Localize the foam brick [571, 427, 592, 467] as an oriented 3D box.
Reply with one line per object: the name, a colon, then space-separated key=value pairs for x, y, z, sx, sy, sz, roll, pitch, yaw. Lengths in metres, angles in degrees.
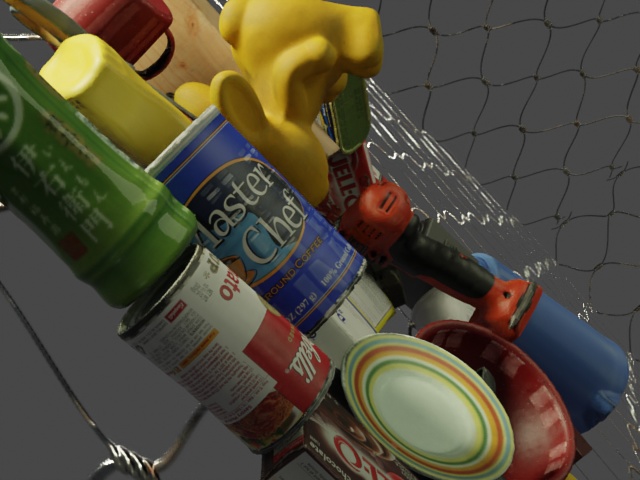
foam brick: x=0.246 y=0.219 z=1.120 sx=0.053 sy=0.051 sz=0.078 roll=52 pitch=14 yaw=18

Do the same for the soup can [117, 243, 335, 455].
soup can: x=-0.051 y=0.059 z=0.583 sx=0.102 sy=0.068 sz=0.068 roll=43 pitch=13 yaw=-14

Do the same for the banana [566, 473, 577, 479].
banana: x=0.207 y=0.196 z=1.042 sx=0.198 sy=0.069 sz=0.037 roll=-105 pitch=-175 yaw=-54

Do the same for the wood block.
wood block: x=-0.086 y=-0.129 z=1.004 sx=0.206 sy=0.090 sz=0.090 roll=48 pitch=12 yaw=-2

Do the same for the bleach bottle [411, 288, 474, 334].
bleach bottle: x=0.141 y=0.128 z=1.032 sx=0.102 sy=0.068 sz=0.250 roll=46 pitch=14 yaw=-10

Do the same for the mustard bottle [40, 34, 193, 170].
mustard bottle: x=-0.116 y=-0.073 z=0.799 sx=0.191 sy=0.058 sz=0.096 roll=40 pitch=-6 yaw=-34

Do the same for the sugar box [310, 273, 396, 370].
sugar box: x=0.006 y=0.051 z=0.858 sx=0.093 sy=0.048 sz=0.176 roll=47 pitch=15 yaw=4

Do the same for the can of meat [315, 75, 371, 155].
can of meat: x=0.000 y=-0.141 z=1.060 sx=0.084 sy=0.057 sz=0.102 roll=24 pitch=-38 yaw=35

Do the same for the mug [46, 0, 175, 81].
mug: x=-0.171 y=-0.180 z=0.906 sx=0.117 sy=0.081 sz=0.093 roll=37 pitch=16 yaw=-40

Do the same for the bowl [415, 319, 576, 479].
bowl: x=0.126 y=0.144 z=0.862 sx=0.162 sy=0.055 sz=0.162 roll=22 pitch=39 yaw=-19

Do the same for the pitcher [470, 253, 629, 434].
pitcher: x=0.235 y=0.116 z=1.261 sx=0.242 sy=0.149 sz=0.145 roll=37 pitch=51 yaw=-28

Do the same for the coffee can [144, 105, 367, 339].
coffee can: x=-0.054 y=-0.001 z=0.678 sx=0.140 sy=0.103 sz=0.103 roll=45 pitch=12 yaw=-8

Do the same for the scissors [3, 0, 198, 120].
scissors: x=-0.167 y=-0.138 z=0.836 sx=0.201 sy=0.016 sz=0.096 roll=36 pitch=-9 yaw=-25

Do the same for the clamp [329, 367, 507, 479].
clamp: x=0.102 y=0.166 z=0.741 sx=0.164 sy=0.036 sz=0.210 roll=-2 pitch=48 yaw=-39

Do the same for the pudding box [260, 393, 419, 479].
pudding box: x=0.016 y=0.140 z=0.616 sx=0.113 sy=0.039 sz=0.090 roll=43 pitch=13 yaw=-15

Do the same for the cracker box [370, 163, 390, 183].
cracker box: x=-0.009 y=-0.095 z=1.215 sx=0.213 sy=0.072 sz=0.164 roll=43 pitch=12 yaw=-12

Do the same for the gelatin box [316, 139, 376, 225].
gelatin box: x=0.021 y=-0.055 z=1.103 sx=0.030 sy=0.073 sz=0.089 roll=-45 pitch=121 yaw=-78

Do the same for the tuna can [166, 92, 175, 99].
tuna can: x=-0.112 y=-0.085 z=0.919 sx=0.086 sy=0.034 sz=0.086 roll=44 pitch=12 yaw=-13

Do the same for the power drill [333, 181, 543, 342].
power drill: x=0.093 y=0.033 z=0.968 sx=0.187 sy=0.057 sz=0.185 roll=31 pitch=-20 yaw=-1
